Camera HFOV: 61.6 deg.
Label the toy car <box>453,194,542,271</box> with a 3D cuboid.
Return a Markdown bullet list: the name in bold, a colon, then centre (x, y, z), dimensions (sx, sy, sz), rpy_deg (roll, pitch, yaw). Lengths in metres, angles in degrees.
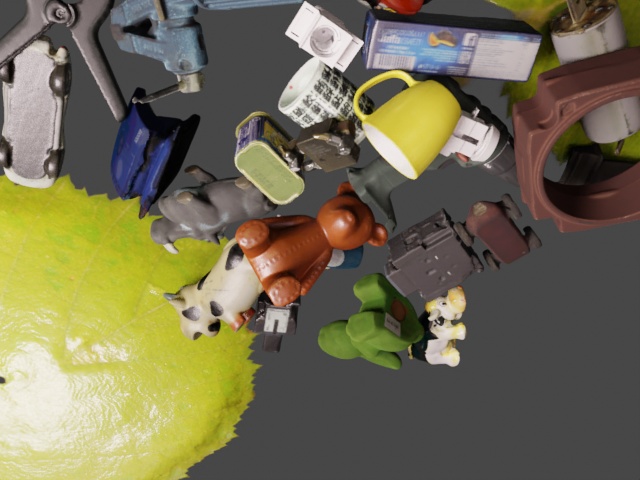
- **toy car**: centre (0.267, -0.010, 0.801), dimensions (0.089, 0.053, 0.202), rpy_deg (-36, 147, 19)

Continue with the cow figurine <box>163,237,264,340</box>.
- **cow figurine**: centre (-0.154, 0.078, 0.827), dimensions (0.127, 0.085, 0.195), rpy_deg (40, 107, 8)

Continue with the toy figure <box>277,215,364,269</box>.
- **toy figure**: centre (-0.012, 0.005, 0.812), dimensions (0.154, 0.058, 0.064), rpy_deg (13, 86, -11)

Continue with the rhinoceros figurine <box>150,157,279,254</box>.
- **rhinoceros figurine**: centre (-0.154, -0.047, 0.757), dimensions (0.190, 0.073, 0.112), rpy_deg (-19, 136, 8)

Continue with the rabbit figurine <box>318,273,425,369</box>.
- **rabbit figurine**: centre (0.079, 0.150, 0.911), dimensions (0.159, 0.121, 0.170), rpy_deg (30, 137, -31)

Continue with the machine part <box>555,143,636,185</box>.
- **machine part**: centre (0.418, -0.096, 0.780), dimensions (0.139, 0.039, 0.084), rpy_deg (6, 121, -7)

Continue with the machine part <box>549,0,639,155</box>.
- **machine part**: centre (0.348, -0.207, 0.667), dimensions (0.079, 0.079, 0.243), rpy_deg (-29, 124, 17)

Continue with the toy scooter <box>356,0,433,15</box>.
- **toy scooter**: centre (0.057, -0.316, 0.550), dimensions (0.135, 0.075, 0.183), rpy_deg (-24, 127, -16)

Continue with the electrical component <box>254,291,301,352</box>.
- **electrical component**: centre (-0.074, 0.132, 0.905), dimensions (0.075, 0.048, 0.119), rpy_deg (3, 127, -6)

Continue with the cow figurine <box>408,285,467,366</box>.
- **cow figurine**: centre (0.200, 0.144, 0.926), dimensions (0.098, 0.068, 0.167), rpy_deg (1, 126, 3)

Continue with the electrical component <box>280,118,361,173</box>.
- **electrical component**: centre (0.002, -0.108, 0.643), dimensions (0.102, 0.045, 0.078), rpy_deg (-7, 143, 35)

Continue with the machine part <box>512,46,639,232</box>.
- **machine part**: centre (0.343, -0.112, 0.642), dimensions (0.202, 0.087, 0.200), rpy_deg (-13, 129, 11)

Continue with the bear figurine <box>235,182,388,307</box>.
- **bear figurine**: centre (-0.002, -0.002, 0.722), dimensions (0.196, 0.132, 0.120), rpy_deg (-27, 88, -7)

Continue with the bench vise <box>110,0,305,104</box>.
- **bench vise**: centre (-0.109, -0.262, 0.553), dimensions (0.241, 0.129, 0.223), rpy_deg (3, 109, 17)

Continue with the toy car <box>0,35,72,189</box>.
- **toy car**: centre (-0.354, -0.155, 0.666), dimensions (0.073, 0.056, 0.201), rpy_deg (11, 122, -18)

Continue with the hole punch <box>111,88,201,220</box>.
- **hole punch**: centre (-0.219, -0.115, 0.674), dimensions (0.092, 0.116, 0.142), rpy_deg (28, 120, -14)

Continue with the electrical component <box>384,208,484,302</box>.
- **electrical component**: centre (0.171, 0.032, 0.844), dimensions (0.134, 0.058, 0.114), rpy_deg (-34, 120, 19)

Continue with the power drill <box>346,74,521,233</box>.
- **power drill**: centre (0.157, -0.099, 0.732), dimensions (0.207, 0.086, 0.231), rpy_deg (-34, 120, 24)

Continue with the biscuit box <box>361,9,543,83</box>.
- **biscuit box**: centre (0.152, -0.232, 0.642), dimensions (0.203, 0.063, 0.059), rpy_deg (3, 127, -6)
